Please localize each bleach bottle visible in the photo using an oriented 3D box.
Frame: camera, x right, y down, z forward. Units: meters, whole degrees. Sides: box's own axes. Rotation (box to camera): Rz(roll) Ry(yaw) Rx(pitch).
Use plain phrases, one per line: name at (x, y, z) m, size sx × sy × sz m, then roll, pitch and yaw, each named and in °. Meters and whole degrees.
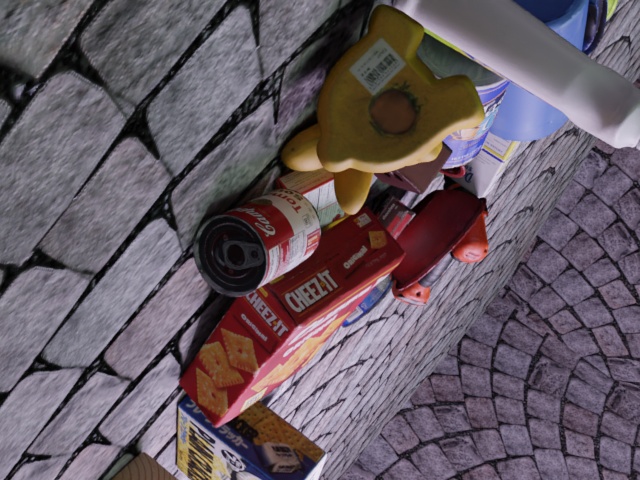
bleach bottle at (0.185, -0.151, 0.901) m, size 0.068 × 0.251 × 0.102 m, roll -57°, pitch 166°, yaw 14°

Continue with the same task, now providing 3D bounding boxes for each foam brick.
foam brick at (0.074, -0.083, 0.998) m, size 0.051 × 0.053 × 0.078 m, roll -54°, pitch -151°, yaw -6°

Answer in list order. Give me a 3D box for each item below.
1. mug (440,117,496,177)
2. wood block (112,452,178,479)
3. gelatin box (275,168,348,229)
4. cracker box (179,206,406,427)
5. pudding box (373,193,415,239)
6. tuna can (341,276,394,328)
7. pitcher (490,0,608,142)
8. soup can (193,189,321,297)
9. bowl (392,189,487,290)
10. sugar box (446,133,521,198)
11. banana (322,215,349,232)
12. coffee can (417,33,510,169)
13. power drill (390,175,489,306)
mug at (0.134, -0.128, 1.167) m, size 0.081 × 0.093 × 0.117 m, roll -56°, pitch -162°, yaw -10°
wood block at (-0.204, 0.335, 1.167) m, size 0.090 × 0.091 × 0.206 m, roll -42°, pitch 163°, yaw -41°
gelatin box at (0.000, -0.043, 0.977) m, size 0.089 × 0.030 × 0.073 m, roll -28°, pitch 153°, yaw -23°
cracker box at (-0.030, 0.079, 1.049) m, size 0.163 × 0.072 × 0.214 m, roll -32°, pitch 167°, yaw -41°
pudding box at (0.071, -0.009, 1.280) m, size 0.090 × 0.039 × 0.113 m, roll -53°, pitch -179°, yaw 4°
tuna can at (0.049, 0.068, 1.329) m, size 0.086 × 0.033 × 0.086 m, roll -41°, pitch -172°, yaw 7°
pitcher at (0.233, -0.219, 1.155) m, size 0.243 × 0.145 × 0.149 m, roll 71°, pitch 34°, yaw -70°
soup can at (-0.050, 0.000, 0.888) m, size 0.102 × 0.068 × 0.069 m, roll -31°, pitch 154°, yaw -59°
bowl at (0.135, -0.013, 1.348) m, size 0.162 × 0.055 × 0.162 m, roll -46°, pitch -175°, yaw 4°
sugar box at (0.214, -0.147, 1.346) m, size 0.048 × 0.093 × 0.176 m, roll -40°, pitch 162°, yaw -49°
banana at (0.003, -0.008, 1.123) m, size 0.070 × 0.037 × 0.197 m, roll -41°, pitch 172°, yaw 28°
coffee can at (0.127, -0.149, 1.032) m, size 0.102 × 0.103 × 0.140 m, roll -47°, pitch 165°, yaw -25°
power drill at (0.165, -0.009, 1.503) m, size 0.188 × 0.057 × 0.184 m, roll -53°, pitch -153°, yaw 42°
